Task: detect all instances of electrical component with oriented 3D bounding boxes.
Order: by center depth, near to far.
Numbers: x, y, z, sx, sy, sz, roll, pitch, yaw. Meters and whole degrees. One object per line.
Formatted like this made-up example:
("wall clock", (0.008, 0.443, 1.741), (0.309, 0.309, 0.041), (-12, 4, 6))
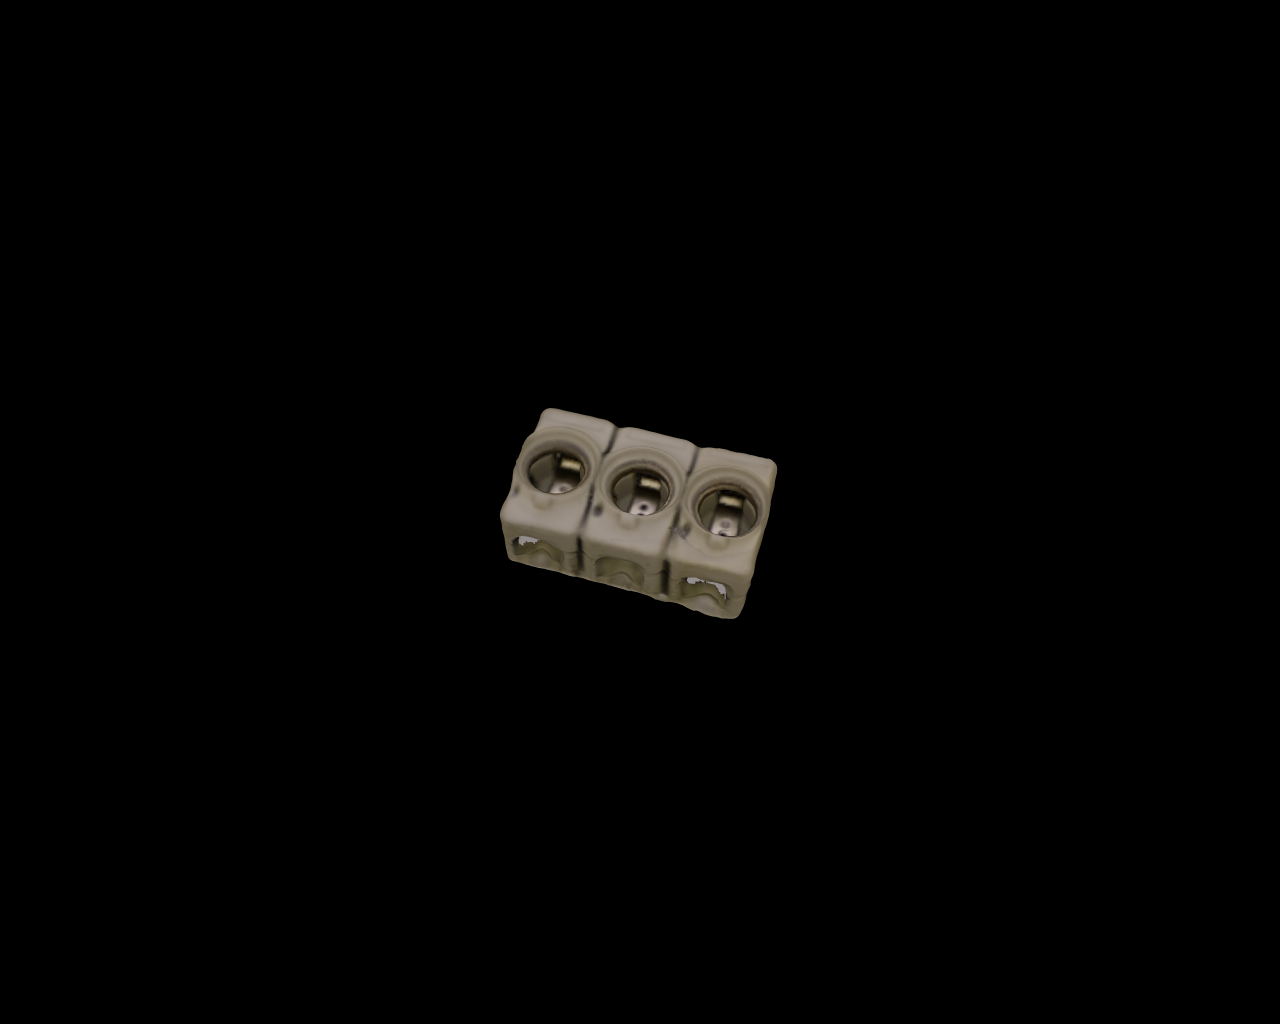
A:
("electrical component", (0.001, -0.003, 0.650), (0.150, 0.090, 0.061), (14, -32, 9))
